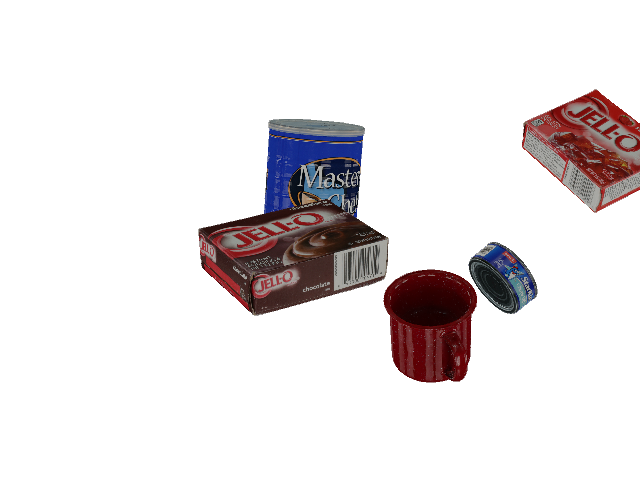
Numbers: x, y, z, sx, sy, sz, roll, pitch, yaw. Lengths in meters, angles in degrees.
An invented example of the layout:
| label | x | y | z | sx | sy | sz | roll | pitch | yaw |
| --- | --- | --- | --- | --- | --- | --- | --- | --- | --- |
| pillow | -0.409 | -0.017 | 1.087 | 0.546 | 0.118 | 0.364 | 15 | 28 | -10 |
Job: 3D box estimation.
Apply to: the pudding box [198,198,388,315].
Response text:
| label | x | y | z | sx | sy | sz | roll | pitch | yaw |
| --- | --- | --- | --- | --- | --- | --- | --- | --- | --- |
| pudding box | -0.020 | 0.009 | 0.778 | 0.113 | 0.039 | 0.090 | -12 | 27 | -27 |

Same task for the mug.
| label | x | y | z | sx | sy | sz | roll | pitch | yaw |
| --- | --- | --- | --- | --- | --- | --- | --- | --- | --- |
| mug | 0.117 | 0.096 | 1.076 | 0.093 | 0.081 | 0.117 | -18 | 38 | -16 |

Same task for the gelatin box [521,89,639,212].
| label | x | y | z | sx | sy | sz | roll | pitch | yaw |
| --- | --- | --- | --- | --- | --- | --- | --- | --- | --- |
| gelatin box | 0.208 | -0.070 | 0.806 | 0.073 | 0.030 | 0.089 | -24 | 52 | -21 |

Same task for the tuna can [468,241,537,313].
| label | x | y | z | sx | sy | sz | roll | pitch | yaw |
| --- | --- | --- | --- | --- | --- | --- | --- | --- | --- |
| tuna can | 0.218 | 0.046 | 1.285 | 0.033 | 0.086 | 0.086 | -37 | 12 | -16 |

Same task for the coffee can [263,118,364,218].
| label | x | y | z | sx | sy | sz | roll | pitch | yaw |
| --- | --- | --- | --- | --- | --- | --- | --- | --- | --- |
| coffee can | -0.009 | -0.055 | 1.145 | 0.103 | 0.140 | 0.103 | 4 | 11 | -1 |
